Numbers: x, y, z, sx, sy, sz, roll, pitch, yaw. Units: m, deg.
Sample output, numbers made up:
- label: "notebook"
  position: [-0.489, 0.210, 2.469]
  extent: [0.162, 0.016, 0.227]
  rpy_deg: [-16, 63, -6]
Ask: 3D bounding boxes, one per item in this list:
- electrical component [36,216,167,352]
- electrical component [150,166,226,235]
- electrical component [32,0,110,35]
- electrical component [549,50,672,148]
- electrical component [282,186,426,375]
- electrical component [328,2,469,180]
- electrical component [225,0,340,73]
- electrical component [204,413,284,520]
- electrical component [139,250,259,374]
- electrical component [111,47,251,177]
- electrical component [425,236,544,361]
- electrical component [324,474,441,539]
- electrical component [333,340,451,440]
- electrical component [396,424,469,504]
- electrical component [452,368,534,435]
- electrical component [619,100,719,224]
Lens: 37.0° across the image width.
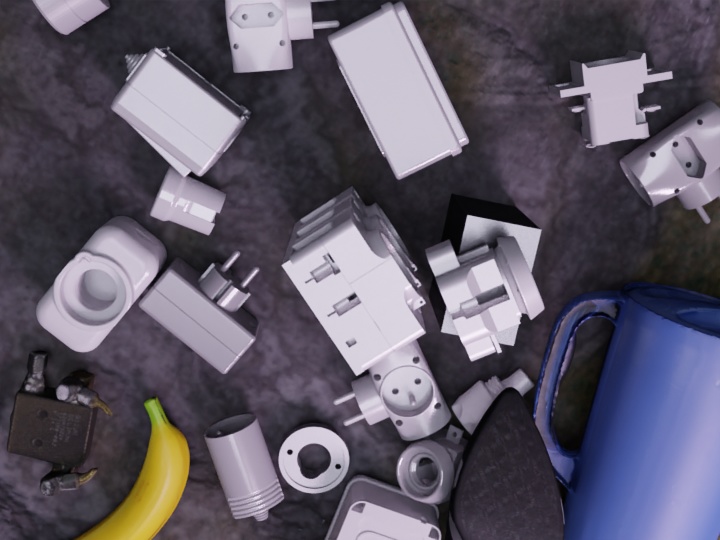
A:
- label: "electrical component"
  position: [-0.193, 0.011, 0.801]
  extent: [0.054, 0.059, 0.095]
  rpy_deg: [40, 99, -9]
- label: "electrical component"
  position: [-0.128, -0.050, 0.800]
  extent: [0.046, 0.040, 0.040]
  rpy_deg: [23, 101, -12]
- label: "electrical component"
  position: [-0.215, -0.243, 0.750]
  extent: [0.074, 0.052, 0.138]
  rpy_deg: [-31, 100, 5]
- label: "electrical component"
  position: [0.184, -0.125, 0.789]
  extent: [0.081, 0.042, 0.063]
  rpy_deg: [-9, 104, 1]
- label: "electrical component"
  position: [0.000, 0.000, 0.756]
  extent: [0.062, 0.150, 0.089]
  rpy_deg: [-32, 101, 7]
- label: "electrical component"
  position: [0.026, -0.128, 0.751]
  extent: [0.056, 0.108, 0.108]
  rpy_deg: [-26, 101, 7]
- label: "electrical component"
  position: [-0.055, -0.183, 0.770]
  extent: [0.079, 0.043, 0.077]
  rpy_deg: [-4, 102, 0]
- label: "electrical component"
  position: [-0.089, 0.158, 0.843]
  extent: [0.043, 0.043, 0.081]
  rpy_deg: [-17, 102, 2]
- label: "electrical component"
  position: [-0.108, 0.020, 0.811]
  extent: [0.083, 0.047, 0.075]
  rpy_deg: [40, 98, -9]
- label: "electrical component"
  position: [-0.135, -0.116, 0.774]
  extent: [0.096, 0.061, 0.061]
  rpy_deg: [38, 99, -8]
- label: "electrical component"
  position: [0.084, 0.012, 0.700]
  extent: [0.057, 0.058, 0.078]
  rpy_deg: [-23, 102, 6]
- label: "electrical component"
  position: [0.010, 0.228, 0.853]
  extent: [0.078, 0.057, 0.113]
  rpy_deg: [20, 101, -5]
- label: "electrical component"
  position: [0.019, 0.095, 0.831]
  extent: [0.079, 0.044, 0.077]
  rpy_deg: [-24, 101, 4]
- label: "electrical component"
  position: [0.060, 0.153, 0.833]
  extent: [0.048, 0.055, 0.066]
  rpy_deg: [25, 103, 33]
- label: "electrical component"
  position: [0.106, 0.102, 0.835]
  extent: [0.062, 0.043, 0.043]
  rpy_deg: [-41, 100, 6]
- label: "electrical component"
  position: [0.247, -0.072, 0.801]
  extent: [0.077, 0.043, 0.079]
  rpy_deg: [-35, 101, 6]
